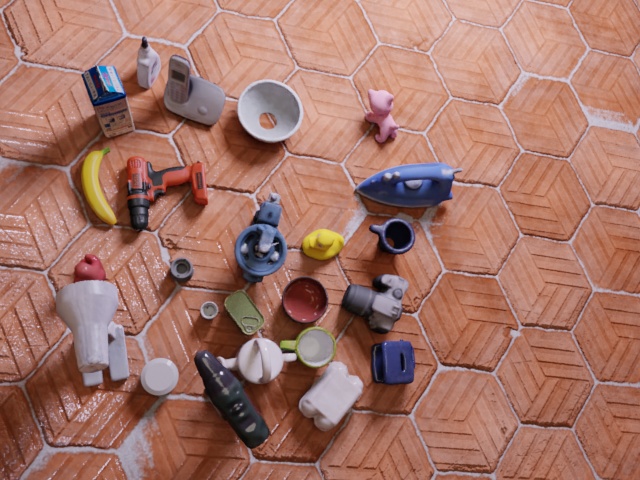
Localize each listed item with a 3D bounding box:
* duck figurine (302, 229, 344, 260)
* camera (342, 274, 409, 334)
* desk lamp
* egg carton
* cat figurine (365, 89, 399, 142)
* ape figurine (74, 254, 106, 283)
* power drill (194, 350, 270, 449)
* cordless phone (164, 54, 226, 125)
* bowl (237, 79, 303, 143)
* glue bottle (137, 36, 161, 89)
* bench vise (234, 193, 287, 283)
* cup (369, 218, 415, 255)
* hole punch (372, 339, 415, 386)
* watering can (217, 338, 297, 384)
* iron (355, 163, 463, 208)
[{"bbox_3d":[0.013,0.005,1.409,0.105,0.086,0.077,-6,79,-13],"label":"duck figurine"},{"bbox_3d":[0.132,0.142,1.397,0.137,0.100,0.143,22,74,-7],"label":"camera"},{"bbox_3d":[-0.467,0.198,1.195,0.118,0.213,0.203,-10,80,-14],"label":"desk lamp"},{"bbox_3d":[0.028,0.367,1.341,0.107,0.069,0.150,42,73,-1],"label":"egg carton"},{"bbox_3d":[0.168,-0.335,1.501,0.067,0.117,0.128,-27,85,-16],"label":"cat figurine"},{"bbox_3d":[-0.519,0.070,1.275,0.076,0.092,0.078,40,73,-1],"label":"ape figurine"},{"bbox_3d":[-0.197,0.336,1.226,0.076,0.208,0.229,-36,87,-17],"label":"power drill"},{"bbox_3d":[-0.299,-0.363,1.370,0.148,0.185,0.094,18,75,-8],"label":"cordless phone"},{"bbox_3d":[-0.129,-0.315,1.454,0.167,0.074,0.167,3,77,-12],"label":"bowl"},{"bbox_3d":[-0.413,-0.433,1.366,0.037,0.173,0.078,19,74,-7],"label":"glue bottle"},{"bbox_3d":[-0.136,-0.016,1.311,0.121,0.219,0.207,-3,78,-12],"label":"bench vise"},{"bbox_3d":[0.170,-0.005,1.440,0.118,0.095,0.092,18,75,-8],"label":"cup"},{"bbox_3d":[0.183,0.293,1.380,0.101,0.091,0.109,0,78,-12],"label":"hole punch"},{"bbox_3d":[-0.139,0.270,1.261,0.173,0.194,0.101,-27,84,-16],"label":"watering can"},{"bbox_3d":[0.230,-0.153,1.462,0.258,0.141,0.118,-5,79,-13],"label":"iron"}]
